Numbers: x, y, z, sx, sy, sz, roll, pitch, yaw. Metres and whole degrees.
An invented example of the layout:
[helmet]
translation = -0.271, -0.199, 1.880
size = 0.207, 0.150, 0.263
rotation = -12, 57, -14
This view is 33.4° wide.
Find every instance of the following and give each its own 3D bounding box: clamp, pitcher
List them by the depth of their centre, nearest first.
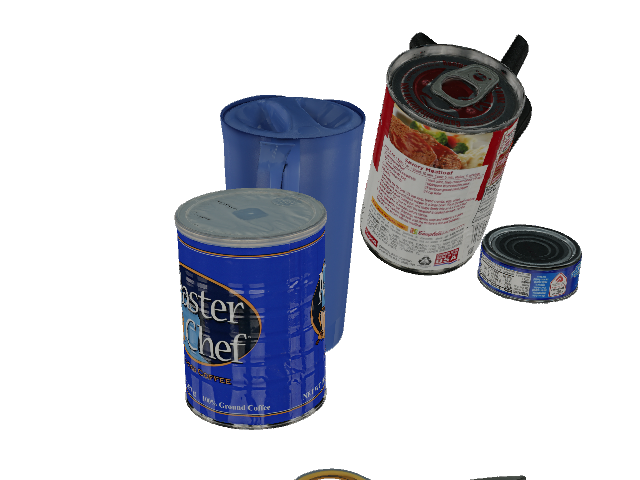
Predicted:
[pitcher]
translation = -0.030, -0.008, 1.015
size = 0.149, 0.243, 0.145
rotation = -16, 30, -33
[clamp]
translation = 0.146, -0.146, 1.021
size = 0.120, 0.039, 0.171
rotation = 2, 44, 1

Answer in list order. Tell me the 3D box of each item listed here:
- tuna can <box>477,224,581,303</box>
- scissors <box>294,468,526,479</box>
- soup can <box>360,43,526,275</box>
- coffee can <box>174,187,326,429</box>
[tuna can]
translation = 0.178, 0.018, 0.907
size = 0.086, 0.034, 0.086
rotation = 2, 26, -1
[scissors]
translation = 0.073, 0.223, 0.855
size = 0.201, 0.016, 0.096
rotation = 6, 44, -5
[soup can]
translation = 0.060, -0.040, 0.549
size = 0.068, 0.068, 0.102
rotation = 0, -44, -9
[coffee can]
translation = -0.047, 0.045, 0.744
size = 0.103, 0.140, 0.103
rotation = 0, 21, 0
